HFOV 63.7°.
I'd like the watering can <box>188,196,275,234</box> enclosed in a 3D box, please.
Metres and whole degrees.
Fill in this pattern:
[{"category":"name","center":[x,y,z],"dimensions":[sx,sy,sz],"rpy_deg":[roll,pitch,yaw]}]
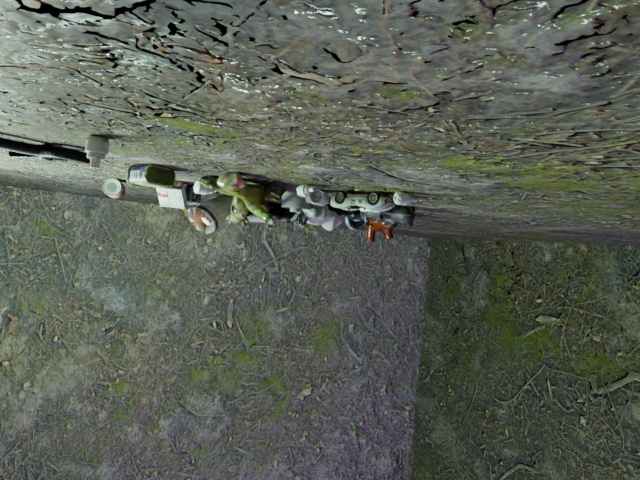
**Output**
[{"category":"watering can","center":[-0.368,-0.098,2.031],"dimensions":[0.350,0.102,0.228],"rpy_deg":[22,-144,30]}]

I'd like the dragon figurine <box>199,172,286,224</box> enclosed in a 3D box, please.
[{"category":"dragon figurine","center":[-0.238,-0.143,1.532],"dimensions":[0.242,0.123,0.409],"rpy_deg":[24,174,-11]}]

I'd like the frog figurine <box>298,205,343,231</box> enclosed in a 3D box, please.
[{"category":"frog figurine","center":[0.006,-0.093,1.839],"dimensions":[0.160,0.124,0.135],"rpy_deg":[-5,164,-13]}]
